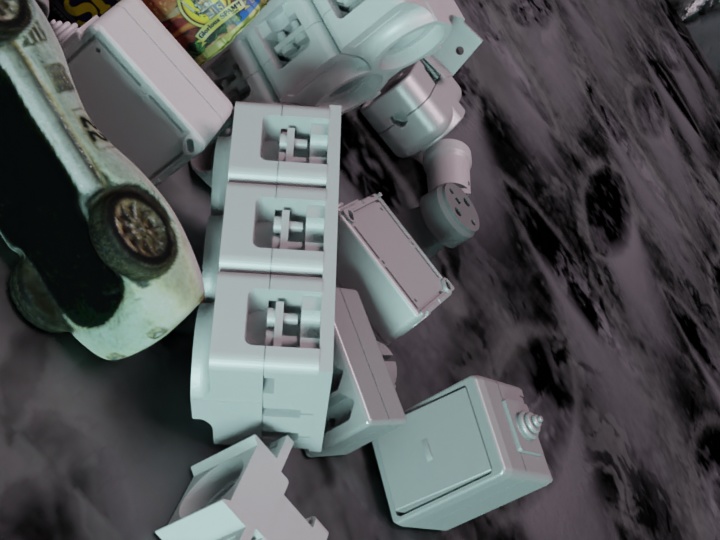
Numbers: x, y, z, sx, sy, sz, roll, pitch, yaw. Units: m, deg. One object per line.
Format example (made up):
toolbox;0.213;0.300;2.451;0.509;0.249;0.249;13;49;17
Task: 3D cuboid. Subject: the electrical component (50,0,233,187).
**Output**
electrical component;-0.123;-0.095;0.562;0.096;0.062;0.061;48;30;-17

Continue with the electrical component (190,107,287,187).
electrical component;-0.057;-0.048;0.638;0.077;0.043;0.079;28;40;-43

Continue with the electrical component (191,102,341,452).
electrical component;-0.045;0.002;0.532;0.062;0.089;0.150;3;57;-4

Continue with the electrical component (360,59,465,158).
electrical component;0.046;-0.134;0.876;0.059;0.054;0.095;50;29;-14

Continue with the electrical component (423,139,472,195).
electrical component;0.072;-0.077;0.876;0.040;0.040;0.046;34;41;-37

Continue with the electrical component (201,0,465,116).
electrical component;-0.020;-0.135;0.670;0.089;0.150;0.061;-10;69;-60

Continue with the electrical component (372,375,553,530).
electrical component;0.060;0.103;0.617;0.061;0.096;0.061;21;45;-48

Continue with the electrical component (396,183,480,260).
electrical component;0.053;-0.032;0.784;0.045;0.055;0.045;38;34;-32

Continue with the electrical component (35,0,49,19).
electrical component;-0.198;-0.154;0.519;0.079;0.044;0.077;-5;66;-59

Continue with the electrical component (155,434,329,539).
electrical component;-0.050;0.118;0.487;0.063;0.042;0.081;53;29;-17

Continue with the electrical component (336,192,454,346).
electrical component;0.000;0.000;0.670;0.096;0.061;0.062;52;28;3

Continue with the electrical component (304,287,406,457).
electrical component;-0.004;0.058;0.612;0.076;0.047;0.083;9;55;-55
